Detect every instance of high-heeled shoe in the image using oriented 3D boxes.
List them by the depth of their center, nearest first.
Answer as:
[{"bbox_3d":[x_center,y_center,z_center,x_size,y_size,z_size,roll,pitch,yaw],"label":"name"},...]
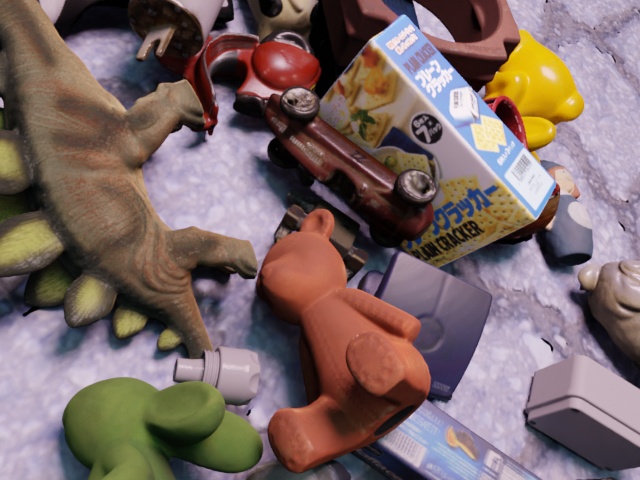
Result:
[{"bbox_3d":[-0.211,-0.242,0.589,0.249,0.086,0.145,-49,119,-16],"label":"high-heeled shoe"}]

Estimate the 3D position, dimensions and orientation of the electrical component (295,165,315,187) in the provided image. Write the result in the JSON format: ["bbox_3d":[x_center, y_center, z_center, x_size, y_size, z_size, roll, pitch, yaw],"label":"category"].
[{"bbox_3d":[-0.006,-0.102,0.606,0.063,0.021,0.094,-3,64,-23],"label":"electrical component"}]

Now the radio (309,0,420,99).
[{"bbox_3d":[0.058,-0.238,0.674,0.131,0.073,0.229,3,61,-19],"label":"radio"}]

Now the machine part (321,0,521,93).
[{"bbox_3d":[0.108,-0.257,0.608,0.201,0.087,0.201,1,63,-23],"label":"machine part"}]

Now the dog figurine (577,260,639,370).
[{"bbox_3d":[0.368,0.129,0.598,0.173,0.121,0.190,10,75,22],"label":"dog figurine"}]

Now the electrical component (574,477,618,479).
[{"bbox_3d":[0.265,0.288,0.488,0.134,0.058,0.115,39,55,2],"label":"electrical component"}]

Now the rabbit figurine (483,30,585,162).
[{"bbox_3d":[0.227,-0.152,0.678,0.173,0.121,0.162,-25,63,-8],"label":"rabbit figurine"}]

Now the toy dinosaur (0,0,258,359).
[{"bbox_3d":[-0.192,-0.067,0.434,0.198,0.105,0.471,-25,91,-27],"label":"toy dinosaur"}]

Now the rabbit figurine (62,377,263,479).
[{"bbox_3d":[-0.125,0.154,0.356,0.159,0.121,0.170,-28,46,-3],"label":"rabbit figurine"}]

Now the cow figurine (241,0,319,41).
[{"bbox_3d":[-0.056,-0.334,0.646,0.085,0.127,0.195,-7,69,-28],"label":"cow figurine"}]

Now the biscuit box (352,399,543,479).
[{"bbox_3d":[0.117,0.203,0.471,0.203,0.062,0.059,35,57,-1],"label":"biscuit box"}]

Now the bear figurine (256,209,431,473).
[{"bbox_3d":[-0.002,0.061,0.428,0.132,0.120,0.196,19,31,-57],"label":"bear figurine"}]

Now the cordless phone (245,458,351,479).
[{"bbox_3d":[-0.062,0.239,0.381,0.184,0.088,0.146,-6,66,-3],"label":"cordless phone"}]

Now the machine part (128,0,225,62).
[{"bbox_3d":[-0.125,-0.271,0.540,0.079,0.079,0.243,21,64,-10],"label":"machine part"}]

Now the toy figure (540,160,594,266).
[{"bbox_3d":[0.303,-0.042,0.679,0.064,0.058,0.154,37,43,-48],"label":"toy figure"}]

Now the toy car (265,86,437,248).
[{"bbox_3d":[0.021,-0.068,0.526,0.202,0.089,0.053,37,59,6],"label":"toy car"}]

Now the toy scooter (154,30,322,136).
[{"bbox_3d":[-0.086,-0.166,0.578,0.184,0.075,0.135,5,62,-16],"label":"toy scooter"}]

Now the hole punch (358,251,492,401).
[{"bbox_3d":[0.090,0.083,0.511,0.142,0.092,0.116,26,61,-11],"label":"hole punch"}]

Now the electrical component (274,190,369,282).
[{"bbox_3d":[0.000,-0.001,0.545,0.102,0.045,0.078,31,29,-7],"label":"electrical component"}]
